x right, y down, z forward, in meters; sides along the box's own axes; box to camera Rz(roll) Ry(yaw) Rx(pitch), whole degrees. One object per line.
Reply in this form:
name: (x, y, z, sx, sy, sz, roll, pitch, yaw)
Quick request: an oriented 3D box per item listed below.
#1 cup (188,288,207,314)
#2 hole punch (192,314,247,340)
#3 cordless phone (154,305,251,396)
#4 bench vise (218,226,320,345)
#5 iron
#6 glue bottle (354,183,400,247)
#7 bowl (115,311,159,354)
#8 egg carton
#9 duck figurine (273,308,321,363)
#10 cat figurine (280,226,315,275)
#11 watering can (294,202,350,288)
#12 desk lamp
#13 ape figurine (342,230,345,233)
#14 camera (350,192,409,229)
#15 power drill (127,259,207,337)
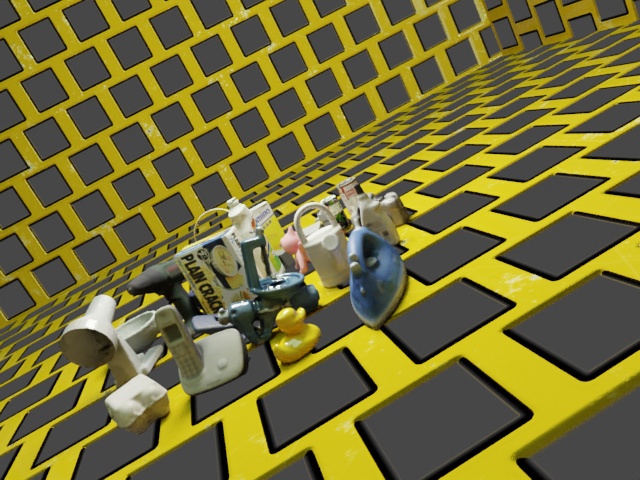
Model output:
cup: (-0.276, 0.153, 1.518, 0.117, 0.095, 0.091, -27, 15, 4)
hole punch: (-0.228, 0.198, 1.292, 0.101, 0.091, 0.108, -30, 15, -10)
cordless phone: (-0.231, 0.198, 1.110, 0.147, 0.185, 0.094, -25, 15, 11)
bench vise: (-0.126, 0.097, 1.199, 0.208, 0.220, 0.121, -35, 17, -26)
iron: (0.090, 0.054, 1.116, 0.118, 0.141, 0.258, -24, 15, 15)
glue bottle: (0.125, -0.060, 1.372, 0.078, 0.173, 0.037, -18, 18, 33)
bowl: (-0.504, 0.270, 1.566, 0.167, 0.075, 0.167, -26, 15, 8)
egg carton: (-0.364, 0.327, 1.140, 0.107, 0.069, 0.150, -36, 17, -29)
duck figurine: (-0.054, 0.173, 1.080, 0.105, 0.086, 0.077, -39, 19, -36)
cat figurine: (-0.060, 0.021, 1.537, 0.067, 0.118, 0.127, -31, 15, -11)
watering can: (0.014, 0.004, 1.314, 0.101, 0.194, 0.172, -36, 17, -28)
desk lamp: (-0.497, 0.246, 1.362, 0.118, 0.214, 0.203, -25, 15, 10)
ape figurine: (0.050, 0.005, 1.447, 0.076, 0.092, 0.077, -28, 15, -1)
camera: (0.159, -0.086, 1.543, 0.143, 0.101, 0.137, -22, 16, 22)
power drill: (-0.381, 0.151, 1.487, 0.075, 0.209, 0.230, -21, 16, 23)
